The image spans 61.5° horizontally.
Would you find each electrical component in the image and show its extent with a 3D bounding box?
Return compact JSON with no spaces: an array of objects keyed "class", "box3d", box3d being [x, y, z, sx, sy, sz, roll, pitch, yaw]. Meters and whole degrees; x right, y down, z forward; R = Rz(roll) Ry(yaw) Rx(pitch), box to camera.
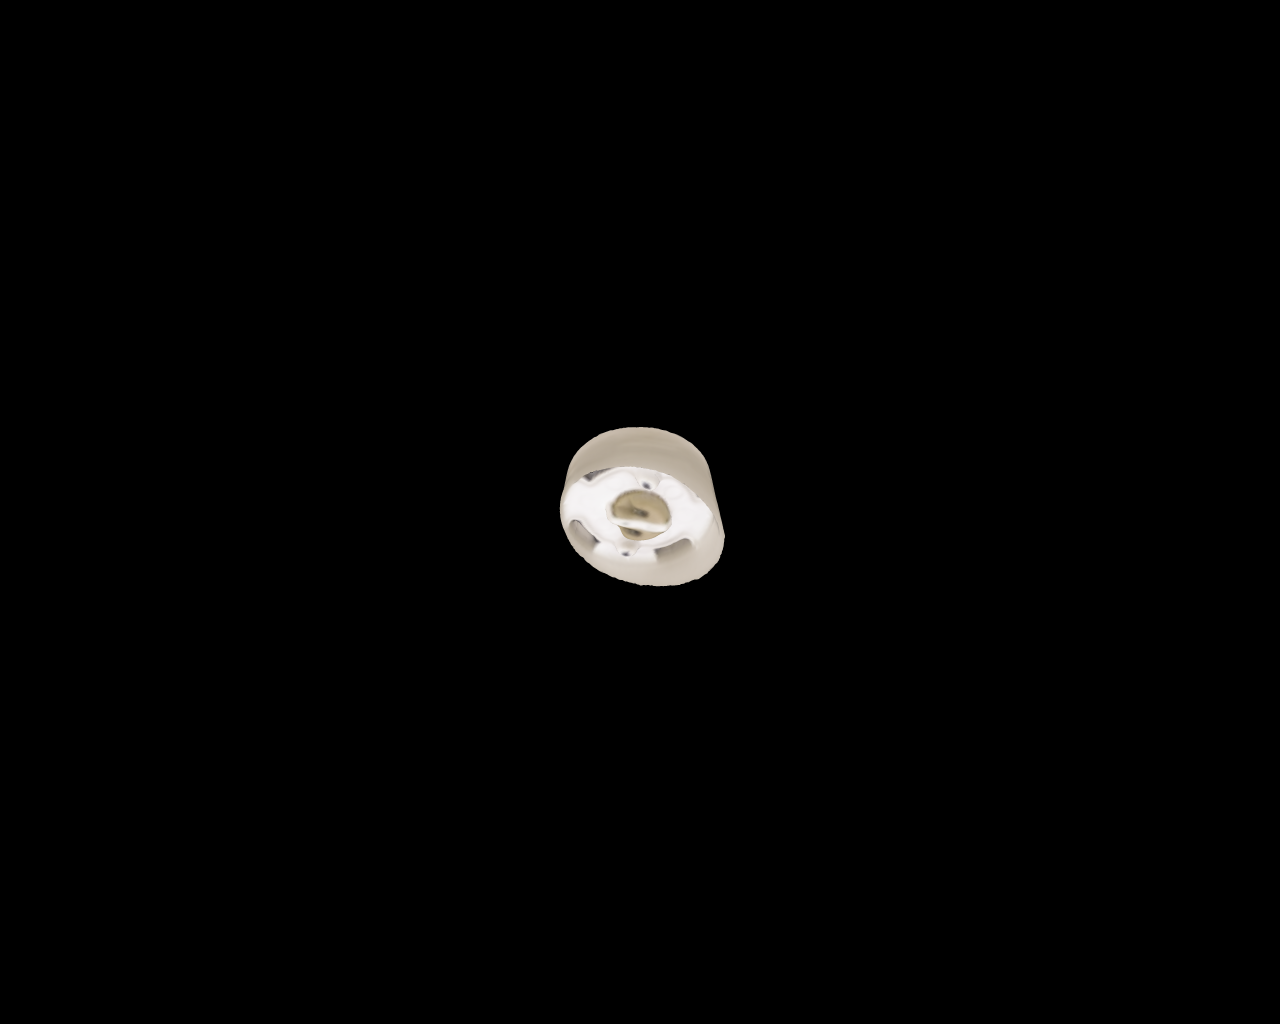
[{"class":"electrical component","box3d":[0.001,-0.003,0.650,0.099,0.064,0.099,0,-45,0]}]
